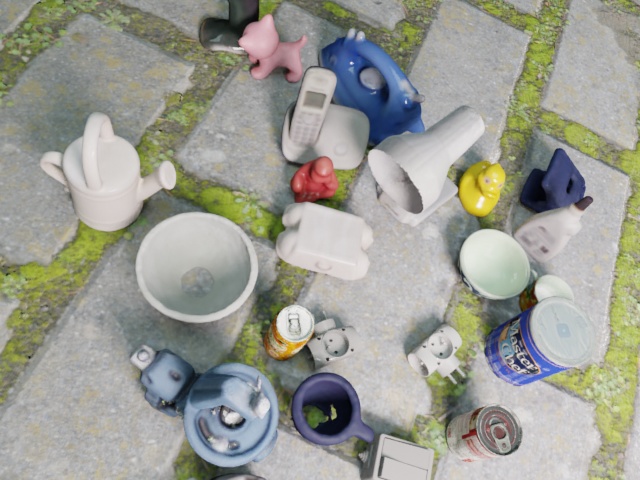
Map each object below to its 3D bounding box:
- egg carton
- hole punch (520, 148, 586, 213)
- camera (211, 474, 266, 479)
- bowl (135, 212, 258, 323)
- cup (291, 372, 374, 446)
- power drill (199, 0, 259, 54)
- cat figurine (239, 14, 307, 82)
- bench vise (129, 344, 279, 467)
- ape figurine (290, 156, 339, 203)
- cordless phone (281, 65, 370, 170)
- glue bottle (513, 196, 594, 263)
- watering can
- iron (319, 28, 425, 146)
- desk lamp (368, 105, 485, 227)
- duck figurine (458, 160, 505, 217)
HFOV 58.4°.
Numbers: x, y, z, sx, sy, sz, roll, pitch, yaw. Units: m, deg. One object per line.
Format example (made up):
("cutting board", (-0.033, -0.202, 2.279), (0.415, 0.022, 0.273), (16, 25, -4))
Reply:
("egg carton", (0.008, 0.003, 0.894), (0.150, 0.069, 0.107), (14, 62, -8))
("hole punch", (0.439, -0.099, 1.048), (0.101, 0.091, 0.109), (32, 61, 2))
("camera", (-0.136, 0.346, 0.672), (0.137, 0.100, 0.143), (11, 63, -10))
("bowl", (-0.176, 0.048, 0.820), (0.168, 0.074, 0.167), (6, 64, -12))
("cup", (0.011, 0.238, 0.767), (0.118, 0.095, 0.092), (31, 61, 1))
("power drill", (-0.153, -0.421, 0.975), (0.230, 0.208, 0.075), (2, 64, -14))
("cat figurine", (-0.084, -0.343, 1.008), (0.128, 0.117, 0.067), (-3, 66, -16))
("bench vise", (-0.137, 0.193, 0.677), (0.207, 0.219, 0.121), (17, 62, -7))
("ape figurine", (-0.004, -0.103, 0.929), (0.078, 0.092, 0.076), (19, 61, -5))
("cordless phone", (0.019, -0.199, 0.929), (0.148, 0.185, 0.094), (4, 64, -13))
("glue bottle", (0.397, -0.026, 0.955), (0.037, 0.173, 0.078), (-36, 78, -27))
("watering can", (-0.291, -0.099, 0.791), (0.173, 0.194, 0.101), (-11, 68, -20))
("iron", (0.089, -0.289, 1.016), (0.119, 0.141, 0.258), (-31, 76, -26))
("desk lamp", (0.162, -0.114, 0.910), (0.204, 0.213, 0.118), (-36, 78, -27))
("duck figurine", (0.296, -0.104, 1.015), (0.077, 0.086, 0.104), (17, 62, -6))
